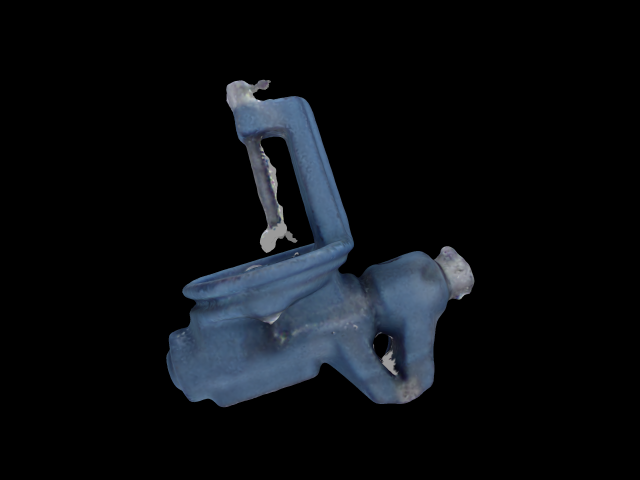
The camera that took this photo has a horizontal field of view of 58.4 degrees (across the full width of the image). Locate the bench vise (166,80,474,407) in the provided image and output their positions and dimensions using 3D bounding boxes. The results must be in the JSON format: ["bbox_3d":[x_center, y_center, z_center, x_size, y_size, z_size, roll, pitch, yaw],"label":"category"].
[{"bbox_3d":[-0.001,0.001,0.411,0.208,0.220,0.121,0,0,-27],"label":"bench vise"}]
